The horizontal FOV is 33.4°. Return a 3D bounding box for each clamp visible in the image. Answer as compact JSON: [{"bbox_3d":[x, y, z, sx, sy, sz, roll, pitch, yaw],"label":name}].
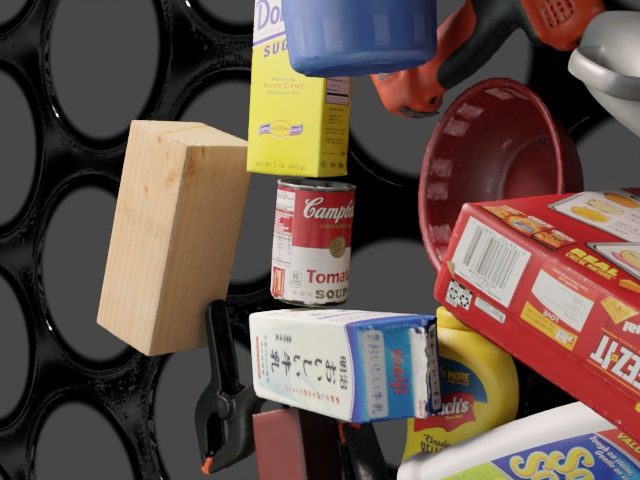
[{"bbox_3d":[0.048,0.240,0.860,0.165,0.036,0.210,102,161,-62],"label":"clamp"},{"bbox_3d":[-0.075,0.153,1.014,0.120,0.039,0.171,27,117,44],"label":"clamp"}]

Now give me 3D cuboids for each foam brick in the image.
[{"bbox_3d":[-0.019,0.184,0.913,0.051,0.052,0.078,-18,71,33],"label":"foam brick"}]

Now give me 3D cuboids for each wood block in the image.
[{"bbox_3d":[-0.140,-0.004,1.029,0.090,0.090,0.206,25,110,39],"label":"wood block"}]

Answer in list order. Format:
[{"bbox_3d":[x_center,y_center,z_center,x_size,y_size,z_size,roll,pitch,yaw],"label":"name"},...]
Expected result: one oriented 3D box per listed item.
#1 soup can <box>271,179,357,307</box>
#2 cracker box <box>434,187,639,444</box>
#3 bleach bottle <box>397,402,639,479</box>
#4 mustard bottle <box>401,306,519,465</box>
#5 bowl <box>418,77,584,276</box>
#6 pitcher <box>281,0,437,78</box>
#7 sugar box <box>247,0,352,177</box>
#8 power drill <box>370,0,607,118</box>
[{"bbox_3d":[-0.006,0.001,0.920,0.069,0.068,0.102,12,101,42],"label":"soup can"},{"bbox_3d":[0.197,0.037,0.635,0.164,0.213,0.072,35,117,36],"label":"cracker box"},{"bbox_3d":[0.184,0.149,0.726,0.251,0.068,0.102,-30,83,21],"label":"bleach bottle"},{"bbox_3d":[0.108,0.128,0.828,0.096,0.058,0.191,8,98,47],"label":"mustard bottle"},{"bbox_3d":[0.139,-0.034,0.774,0.162,0.055,0.162,-11,77,60],"label":"bowl"},{"bbox_3d":[0.025,-0.242,0.752,0.145,0.149,0.243,-3,95,24],"label":"pitcher"},{"bbox_3d":[-0.017,-0.145,0.936,0.094,0.048,0.176,7,98,42],"label":"sugar box"},{"bbox_3d":[0.107,-0.193,0.809,0.188,0.057,0.184,-33,70,39],"label":"power drill"}]
